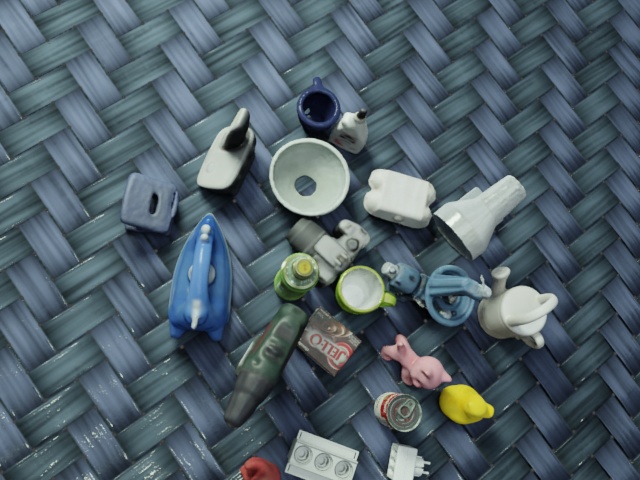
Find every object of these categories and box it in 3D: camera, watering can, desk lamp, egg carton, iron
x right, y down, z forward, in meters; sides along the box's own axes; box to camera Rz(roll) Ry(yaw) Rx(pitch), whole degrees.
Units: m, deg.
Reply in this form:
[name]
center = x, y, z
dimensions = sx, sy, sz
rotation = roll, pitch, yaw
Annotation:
[camera]
center = 0.011, 0.004, 1.157
dimensions = 0.137, 0.100, 0.143
rotation = 42, 75, 1
[watering can]
center = 0.396, 0.138, 1.149
dimensions = 0.173, 0.194, 0.101
rotation = 38, 75, 0
[desk lamp]
center = 0.314, -0.047, 1.164
dimensions = 0.203, 0.213, 0.118
rotation = -38, 86, -15
[egg carton]
center = 0.170, -0.087, 1.221
dimensions = 0.150, 0.069, 0.107
rotation = 15, 76, -7
[iron]
center = -0.223, 0.058, 1.084
dimensions = 0.119, 0.141, 0.258
rotation = 5, 77, -9

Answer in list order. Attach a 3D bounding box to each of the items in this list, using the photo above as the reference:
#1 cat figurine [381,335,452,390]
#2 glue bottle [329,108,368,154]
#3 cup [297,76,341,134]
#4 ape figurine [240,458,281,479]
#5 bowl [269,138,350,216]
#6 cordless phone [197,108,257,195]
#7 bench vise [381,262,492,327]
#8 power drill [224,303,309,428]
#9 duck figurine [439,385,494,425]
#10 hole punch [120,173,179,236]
[cat figurine]
center = 0.192, 0.245, 1.129
dimensions = 0.067, 0.117, 0.128
rotation = -42, 88, -15
[glue bottle]
center = 0.070, -0.233, 1.181
dimensions = 0.078, 0.173, 0.037
rotation = 23, 75, -4
[cup]
center = -0.010, -0.276, 1.217
dimensions = 0.092, 0.095, 0.118
rotation = -2, 78, -10
[ape figurine]
center = -0.107, 0.442, 1.048
dimensions = 0.076, 0.092, 0.078
rotation = 4, 77, -9
[bowl]
center = -0.025, -0.122, 1.192
dimensions = 0.167, 0.074, 0.167
rotation = 2, 78, -9
[cordless phone]
center = -0.180, -0.174, 1.118
dimensions = 0.094, 0.185, 0.148
rotation = 20, 75, -5
[bench vise]
center = 0.225, 0.103, 1.112
dimensions = 0.207, 0.219, 0.121
rotation = 6, 77, -8
[power drill]
center = -0.102, 0.226, 1.035
dimensions = 0.075, 0.208, 0.230
rotation = 31, 75, -2
[duck figurine]
center = 0.296, 0.331, 1.146
dimensions = 0.104, 0.086, 0.077
rotation = 20, 75, -5
[hole punch]
center = -0.330, -0.069, 1.118
dimensions = 0.101, 0.091, 0.109
rotation = 9, 77, -8
